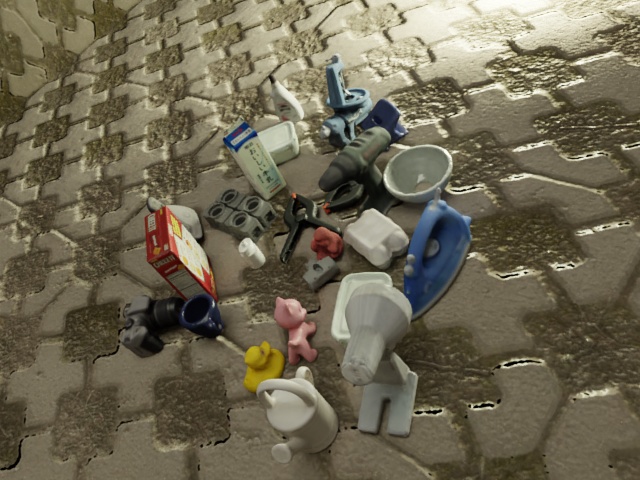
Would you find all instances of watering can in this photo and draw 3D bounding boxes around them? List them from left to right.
[{"bbox_3d":[-0.044,0.308,1.025,0.101,0.195,0.172,-24,45,8],"label":"watering can"}]

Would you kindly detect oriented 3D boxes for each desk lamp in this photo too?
[{"bbox_3d":[0.105,0.211,1.018,0.117,0.214,0.203,-4,51,25],"label":"desk lamp"}]

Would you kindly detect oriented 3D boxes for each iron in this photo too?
[{"bbox_3d":[0.218,0.024,1.172,0.118,0.142,0.258,9,57,33],"label":"iron"}]

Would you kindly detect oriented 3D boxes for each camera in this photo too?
[{"bbox_3d":[-0.398,0.189,1.378,0.136,0.101,0.143,-15,47,16],"label":"camera"}]

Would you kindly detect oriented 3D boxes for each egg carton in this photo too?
[{"bbox_3d":[0.127,-0.004,1.295,0.107,0.070,0.149,-41,46,-10],"label":"egg carton"}]

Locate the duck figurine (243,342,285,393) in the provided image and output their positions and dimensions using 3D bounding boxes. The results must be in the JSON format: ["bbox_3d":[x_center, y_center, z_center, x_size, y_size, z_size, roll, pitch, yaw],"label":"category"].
[{"bbox_3d":[-0.128,0.259,1.188,0.077,0.086,0.105,21,64,38],"label":"duck figurine"}]

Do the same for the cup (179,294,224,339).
[{"bbox_3d":[-0.253,0.189,1.307,0.092,0.095,0.117,-45,47,-14],"label":"cup"}]

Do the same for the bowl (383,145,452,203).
[{"bbox_3d":[0.237,-0.143,1.354,0.167,0.075,0.167,-14,47,16],"label":"bowl"}]

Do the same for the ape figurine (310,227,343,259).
[{"bbox_3d":[0.012,0.005,1.331,0.076,0.092,0.077,-42,46,-10],"label":"ape figurine"}]

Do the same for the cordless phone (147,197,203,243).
[{"bbox_3d":[-0.403,-0.070,1.544,0.094,0.186,0.147,-31,45,0],"label":"cordless phone"}]

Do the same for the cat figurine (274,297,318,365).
[{"bbox_3d":[-0.057,0.180,1.197,0.067,0.118,0.127,-18,46,13],"label":"cat figurine"}]

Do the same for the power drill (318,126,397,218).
[{"bbox_3d":[0.100,-0.140,1.328,0.075,0.209,0.230,17,62,37],"label":"power drill"}]

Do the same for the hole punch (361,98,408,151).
[{"bbox_3d":[0.166,-0.306,1.520,0.101,0.091,0.108,-35,45,-4],"label":"hole punch"}]

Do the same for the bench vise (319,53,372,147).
[{"bbox_3d":[0.061,-0.371,1.539,0.121,0.220,0.207,-3,51,26],"label":"bench vise"}]

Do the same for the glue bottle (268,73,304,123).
[{"bbox_3d":[-0.114,-0.425,1.709,0.078,0.174,0.037,-10,49,20],"label":"glue bottle"}]
